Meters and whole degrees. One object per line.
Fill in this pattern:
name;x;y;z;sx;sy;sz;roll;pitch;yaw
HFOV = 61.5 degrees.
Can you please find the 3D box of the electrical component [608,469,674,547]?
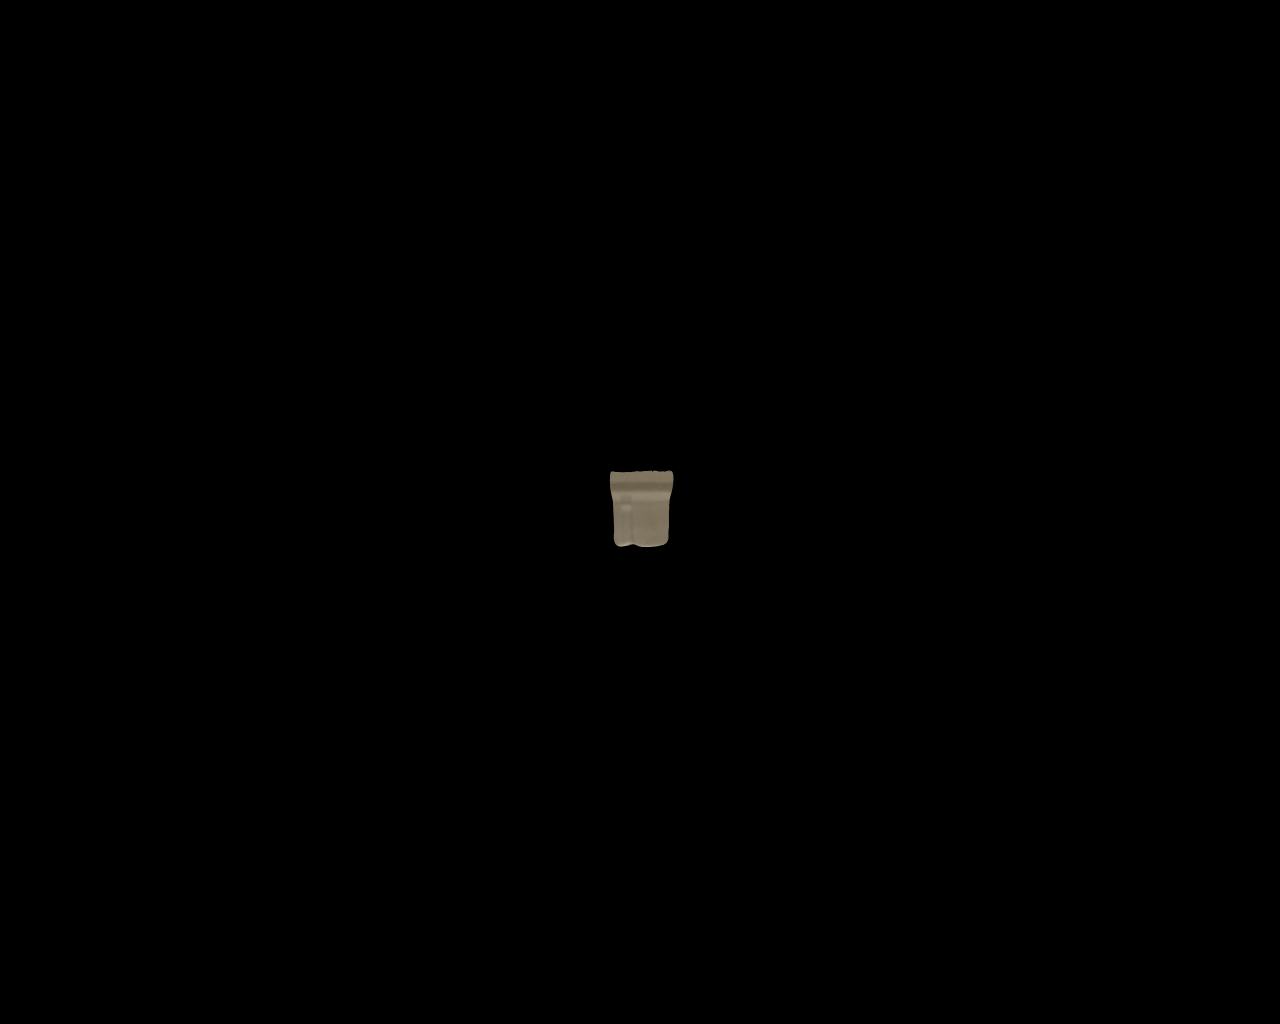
electrical component;0.001;-0.003;0.650;0.040;0.046;0.040;0;0;0
